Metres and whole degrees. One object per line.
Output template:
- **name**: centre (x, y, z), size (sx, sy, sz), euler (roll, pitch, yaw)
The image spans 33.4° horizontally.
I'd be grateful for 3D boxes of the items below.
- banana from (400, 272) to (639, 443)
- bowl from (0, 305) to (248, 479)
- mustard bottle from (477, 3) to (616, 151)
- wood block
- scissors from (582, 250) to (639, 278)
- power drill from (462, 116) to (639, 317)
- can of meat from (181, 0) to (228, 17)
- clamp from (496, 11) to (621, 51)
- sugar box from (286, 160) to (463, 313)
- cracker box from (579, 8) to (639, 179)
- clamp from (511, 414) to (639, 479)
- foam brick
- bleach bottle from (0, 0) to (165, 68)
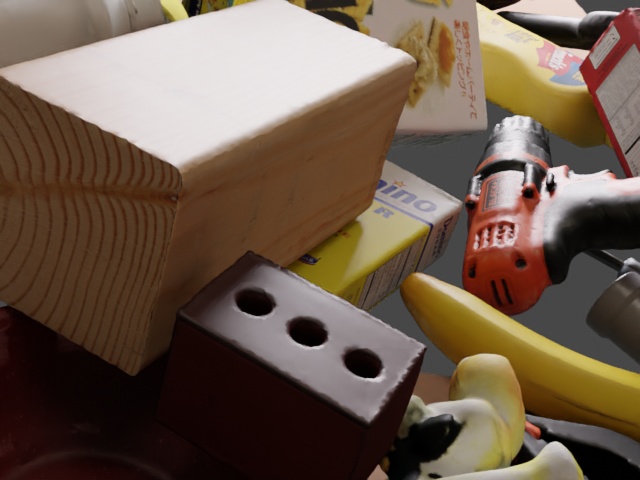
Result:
- **banana**: centre (0.132, 0.068, 0.539), size (0.198, 0.037, 0.069), euler (17, 30, 0)
- **bowl**: centre (-0.078, 0.092, 0.385), size (0.162, 0.055, 0.162), euler (12, 33, -8)
- **mustard bottle**: centre (0.173, -0.120, 0.820), size (0.192, 0.058, 0.096), euler (33, 31, 21)
- **wood block**: centre (-0.047, -0.038, 0.467), size (0.091, 0.090, 0.205), euler (27, 29, 18)
- **scissors**: centre (0.190, 0.020, 0.617), size (0.202, 0.016, 0.096), euler (34, -3, 21)
- **power drill**: centre (0.177, -0.034, 0.615), size (0.188, 0.057, 0.184), euler (-13, 31, 22)
- **can of meat**: centre (-0.049, -0.179, 0.756), size (0.057, 0.102, 0.084), euler (-11, 39, -38)
- **clamp**: centre (0.237, -0.168, 0.882), size (0.164, 0.036, 0.210), euler (10, 7, -5)
- **sugar box**: centre (-0.004, 0.000, 0.567), size (0.093, 0.048, 0.175), euler (30, 36, 19)
- **cracker box**: centre (0.290, -0.055, 0.715), size (0.164, 0.072, 0.214), euler (3, 53, -21)
- **clamp**: centre (0.150, 0.129, 0.451), size (0.171, 0.039, 0.120), euler (20, 19, 14)
- **foam brick**: centre (-0.011, 0.051, 0.377), size (0.078, 0.051, 0.052), euler (28, 34, 14)
- **bleach bottle**: centre (-0.197, -0.093, 0.536), size (0.250, 0.068, 0.103), euler (-16, 25, -24)
